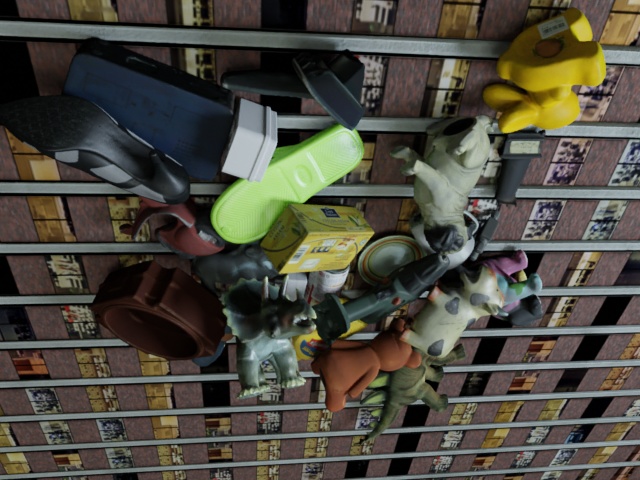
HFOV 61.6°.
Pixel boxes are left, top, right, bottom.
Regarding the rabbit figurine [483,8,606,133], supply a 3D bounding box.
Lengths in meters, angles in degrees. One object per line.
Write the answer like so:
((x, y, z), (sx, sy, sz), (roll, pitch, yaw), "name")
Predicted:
((0.331, -0.216, 0.786), (0.162, 0.122, 0.173), (-26, 146, 16), "rabbit figurine")

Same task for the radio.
((-0.241, -0.182, 0.763), (0.229, 0.073, 0.131), (16, 124, -21), "radio")

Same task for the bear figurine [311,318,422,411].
((0.090, 0.241, 1.064), (0.196, 0.120, 0.131), (-18, 151, -17), "bear figurine")

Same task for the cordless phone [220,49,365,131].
((-0.040, -0.206, 0.719), (0.184, 0.147, 0.088), (0, 120, -10), "cordless phone")

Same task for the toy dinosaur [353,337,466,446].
((0.187, 0.308, 1.196), (0.199, 0.105, 0.470), (9, 118, -5), "toy dinosaur")

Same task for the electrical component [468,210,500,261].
((0.299, -0.010, 0.975), (0.021, 0.094, 0.063), (27, 159, 9), "electrical component")

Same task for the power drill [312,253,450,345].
((0.096, 0.099, 0.945), (0.207, 0.086, 0.232), (-24, 166, -36), "power drill")

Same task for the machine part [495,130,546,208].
((0.330, -0.120, 0.908), (0.084, 0.039, 0.138), (-8, 128, -12), "machine part")

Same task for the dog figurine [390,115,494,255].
((0.221, -0.083, 0.850), (0.172, 0.121, 0.190), (-25, 118, 20), "dog figurine")

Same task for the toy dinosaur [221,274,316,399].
((-0.100, 0.173, 0.951), (0.131, 0.192, 0.404), (-7, 167, -11), "toy dinosaur")

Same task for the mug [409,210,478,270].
((0.218, -0.015, 0.950), (0.107, 0.081, 0.109), (38, 120, -20), "mug")

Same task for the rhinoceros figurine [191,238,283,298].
((-0.130, 0.037, 0.956), (0.190, 0.073, 0.111), (-11, 123, 2), "rhinoceros figurine")

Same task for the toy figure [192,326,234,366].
((-0.207, 0.190, 1.073), (0.058, 0.064, 0.154), (42, 115, 9), "toy figure")

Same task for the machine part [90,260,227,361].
((-0.284, 0.134, 0.957), (0.201, 0.087, 0.201), (-15, 134, 34), "machine part")

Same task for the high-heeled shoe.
((-0.300, -0.116, 0.738), (0.249, 0.086, 0.145), (20, 162, 1), "high-heeled shoe")

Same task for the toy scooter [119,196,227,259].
((-0.249, -0.025, 0.885), (0.135, 0.075, 0.183), (-35, 121, 19), "toy scooter")

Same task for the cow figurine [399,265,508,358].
((0.244, 0.128, 0.954), (0.127, 0.085, 0.194), (34, 109, 3), "cow figurine")

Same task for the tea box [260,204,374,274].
((-0.002, -0.003, 0.892), (0.169, 0.068, 0.098), (0, 137, -50), "tea box")

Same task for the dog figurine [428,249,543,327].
((0.306, 0.105, 1.045), (0.219, 0.108, 0.191), (-13, 132, 9), "dog figurine")
